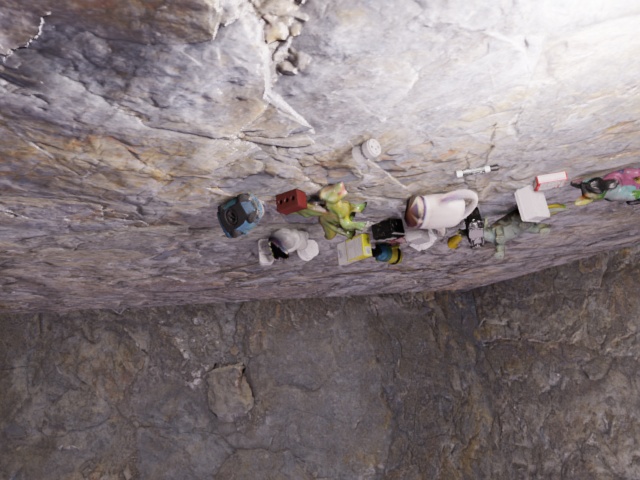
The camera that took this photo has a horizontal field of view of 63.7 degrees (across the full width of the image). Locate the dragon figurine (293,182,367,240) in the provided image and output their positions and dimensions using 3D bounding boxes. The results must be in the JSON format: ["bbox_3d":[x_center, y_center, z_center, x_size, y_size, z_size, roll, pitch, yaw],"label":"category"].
[{"bbox_3d":[0.005,-0.082,1.631,0.242,0.124,0.404,17,156,-18],"label":"dragon figurine"}]

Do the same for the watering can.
[{"bbox_3d":[0.385,-0.077,1.715,0.224,0.106,0.341,-3,158,-10],"label":"watering can"}]

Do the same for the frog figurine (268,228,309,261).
[{"bbox_3d":[-0.107,-0.003,1.886,0.162,0.123,0.135,-40,176,-33],"label":"frog figurine"}]
